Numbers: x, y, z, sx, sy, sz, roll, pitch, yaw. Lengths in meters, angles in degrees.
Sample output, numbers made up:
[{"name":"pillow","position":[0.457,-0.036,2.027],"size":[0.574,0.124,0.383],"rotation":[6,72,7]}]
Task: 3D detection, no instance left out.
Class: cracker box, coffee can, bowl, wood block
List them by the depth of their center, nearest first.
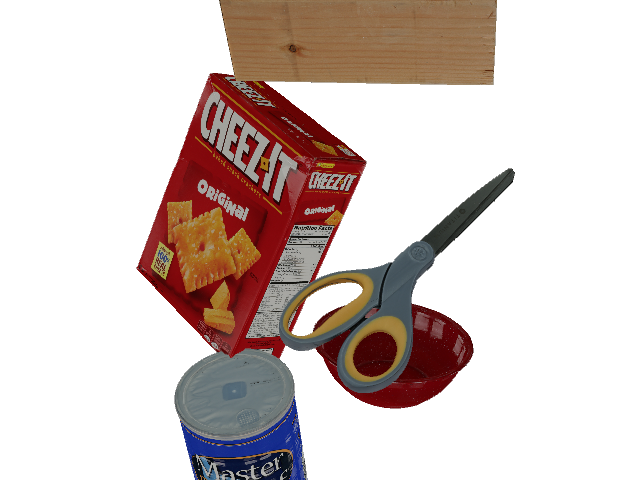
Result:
[{"name":"wood block","position":[0.034,-0.184,0.838],"size":[0.206,0.090,0.091],"rotation":[2,-37,8]},{"name":"coffee can","position":[-0.067,0.181,0.945],"size":[0.103,0.140,0.103],"rotation":[-4,38,3]},{"name":"cracker box","position":[-0.071,-0.020,0.967],"size":[0.071,0.214,0.164],"rotation":[-1,33,-45]},{"name":"bowl","position":[0.071,0.122,1.078],"size":[0.162,0.055,0.162],"rotation":[2,25,-1]}]

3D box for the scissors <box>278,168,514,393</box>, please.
[{"name":"scissors","position":[0.069,0.029,0.706],"size":[0.201,0.096,0.016],"rotation":[-27,-28,-11]}]
